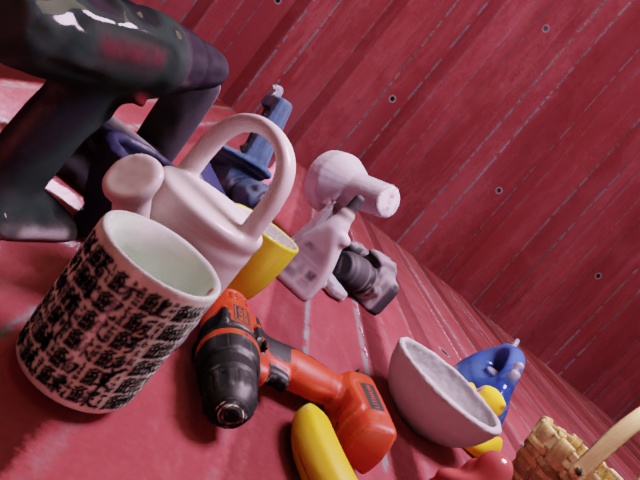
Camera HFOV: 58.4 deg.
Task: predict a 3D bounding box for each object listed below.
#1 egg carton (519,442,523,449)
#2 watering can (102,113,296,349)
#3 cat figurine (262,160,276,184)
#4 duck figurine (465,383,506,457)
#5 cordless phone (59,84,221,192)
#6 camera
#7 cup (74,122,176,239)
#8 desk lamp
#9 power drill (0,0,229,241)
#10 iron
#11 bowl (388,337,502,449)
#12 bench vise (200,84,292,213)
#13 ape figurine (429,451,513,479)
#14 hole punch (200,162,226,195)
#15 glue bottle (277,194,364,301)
[{"bbox_3d":[0.350,0.360,0.830,0.150,0.069,0.107,42,9,16],"label":"egg carton"},{"bbox_3d":[-0.096,-0.014,0.449,0.101,0.194,0.173,40,9,3],"label":"watering can"},{"bbox_3d":[-0.101,-0.089,1.020,0.067,0.117,0.128,39,9,-5],"label":"cat figurine"},{"bbox_3d":[0.228,0.251,0.815,0.078,0.086,0.104,32,12,-41],"label":"duck figurine"},{"bbox_3d":[-0.205,-0.137,0.626,0.148,0.185,0.094,38,9,-9],"label":"cordless phone"},{"bbox_3d":[0.073,0.053,1.094,0.137,0.100,0.142,30,14,-48],"label":"camera"},{"bbox_3d":[-0.192,-0.047,0.534,0.117,0.095,0.092,42,9,12],"label":"cup"},{"bbox_3d":[0.034,-0.038,1.017,0.118,0.213,0.202,31,12,-43],"label":"desk lamp"},{"bbox_3d":[-0.186,-0.100,0.457,0.075,0.208,0.230,42,9,12],"label":"power drill"},{"bbox_3d":[0.306,0.243,0.988,0.118,0.141,0.259,41,9,9],"label":"iron"},{"bbox_3d":[0.143,0.205,0.727,0.167,0.074,0.167,39,9,-7],"label":"bowl"},{"bbox_3d":[-0.094,-0.115,0.858,0.207,0.219,0.122,44,10,25],"label":"bench vise"},{"bbox_3d":[0.146,0.237,0.536,0.078,0.092,0.076,41,9,5],"label":"ape figurine"},{"bbox_3d":[-0.141,-0.042,0.725,0.101,0.091,0.108,38,9,-14],"label":"hole punch"},{"bbox_3d":[0.008,0.003,0.844,0.078,0.173,0.037,42,9,12],"label":"glue bottle"}]
